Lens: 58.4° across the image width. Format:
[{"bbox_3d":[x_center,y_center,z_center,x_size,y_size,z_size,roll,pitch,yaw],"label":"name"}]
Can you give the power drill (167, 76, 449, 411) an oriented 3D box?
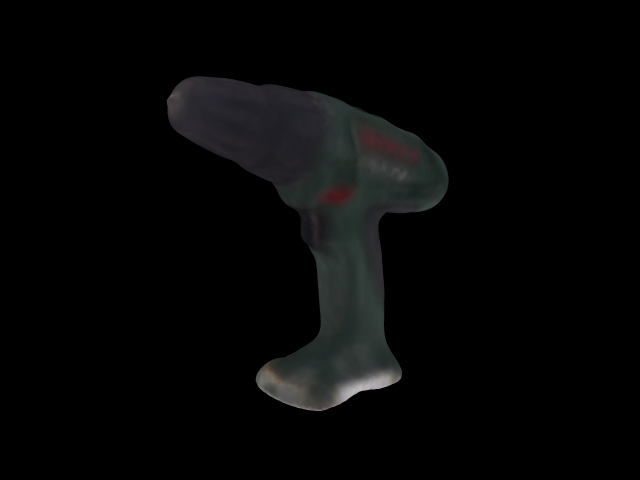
[{"bbox_3d":[0.004,0.001,0.400,0.230,0.208,0.075,-8,11,-43],"label":"power drill"}]
